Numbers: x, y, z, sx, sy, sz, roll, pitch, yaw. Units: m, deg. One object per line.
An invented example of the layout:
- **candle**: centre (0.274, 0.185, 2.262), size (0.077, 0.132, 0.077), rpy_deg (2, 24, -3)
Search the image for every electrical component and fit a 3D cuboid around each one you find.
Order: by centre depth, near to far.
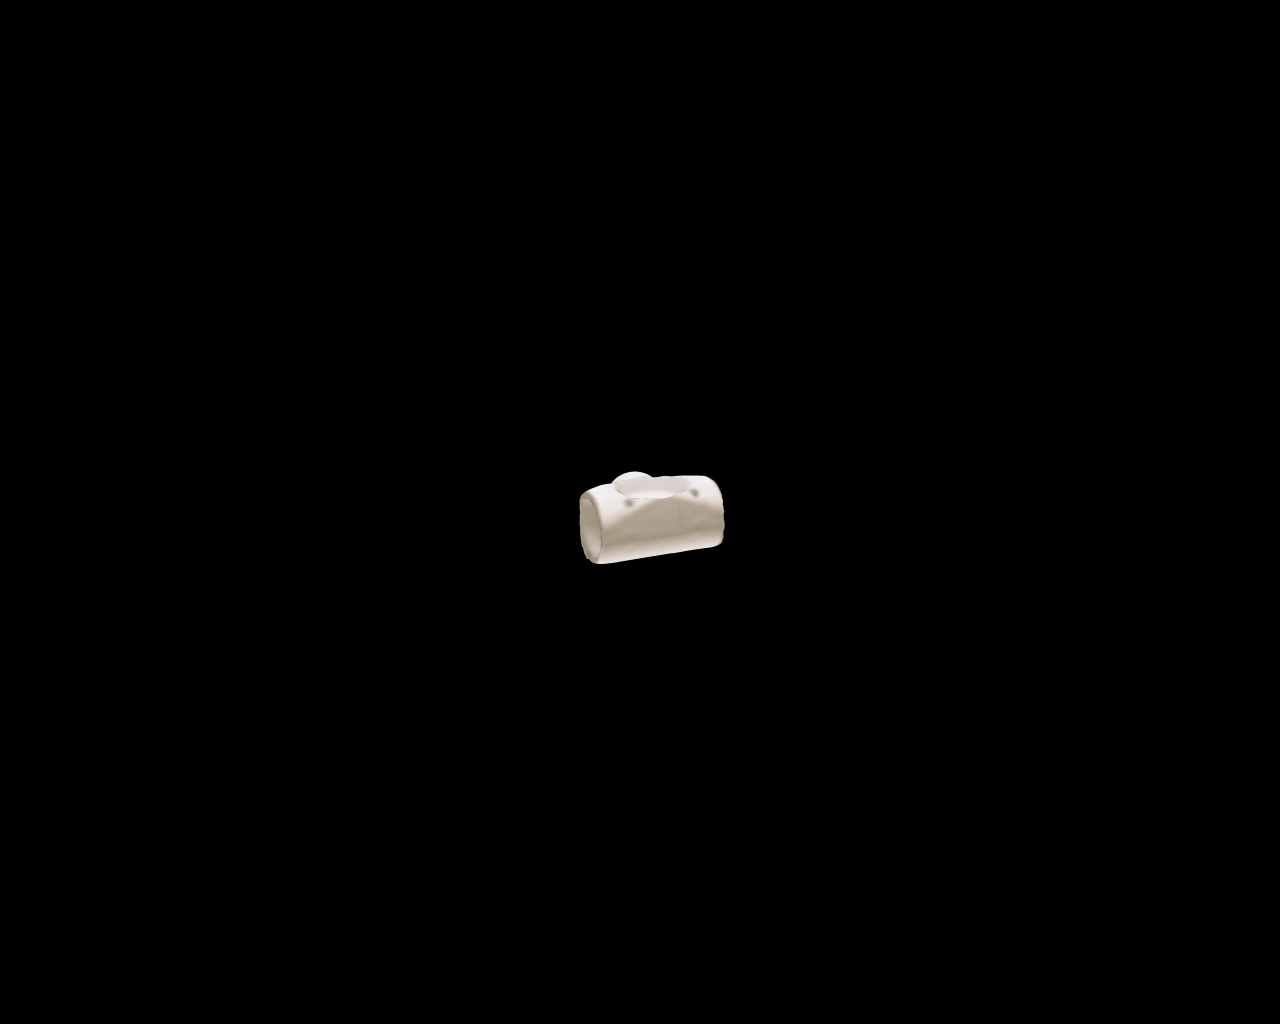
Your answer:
- **electrical component**: centre (0.001, -0.003, 0.650), size (0.077, 0.044, 0.079), rpy_deg (-8, 24, -18)
